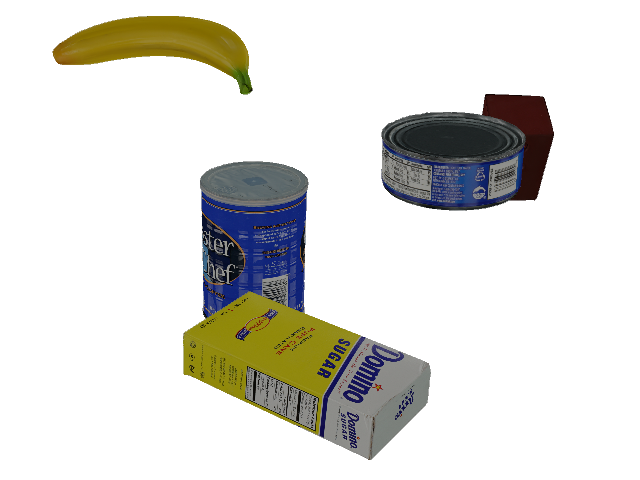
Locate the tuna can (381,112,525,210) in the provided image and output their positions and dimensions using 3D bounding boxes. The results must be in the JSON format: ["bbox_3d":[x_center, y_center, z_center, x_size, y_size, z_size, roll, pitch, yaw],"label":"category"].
[{"bbox_3d":[0.079,-0.049,0.645,0.086,0.034,0.086,0,25,0],"label":"tuna can"}]

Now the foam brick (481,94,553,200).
[{"bbox_3d":[0.164,-0.079,0.915,0.053,0.051,0.078,0,-43,-2],"label":"foam brick"}]

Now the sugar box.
[{"bbox_3d":[-0.012,0.100,0.833,0.176,0.048,0.093,17,29,28],"label":"sugar box"}]

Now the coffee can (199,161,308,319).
[{"bbox_3d":[-0.064,0.006,1.036,0.103,0.140,0.103,1,24,-1],"label":"coffee can"}]

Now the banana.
[{"bbox_3d":[-0.145,-0.177,0.970,0.198,0.037,0.069,10,46,17],"label":"banana"}]
